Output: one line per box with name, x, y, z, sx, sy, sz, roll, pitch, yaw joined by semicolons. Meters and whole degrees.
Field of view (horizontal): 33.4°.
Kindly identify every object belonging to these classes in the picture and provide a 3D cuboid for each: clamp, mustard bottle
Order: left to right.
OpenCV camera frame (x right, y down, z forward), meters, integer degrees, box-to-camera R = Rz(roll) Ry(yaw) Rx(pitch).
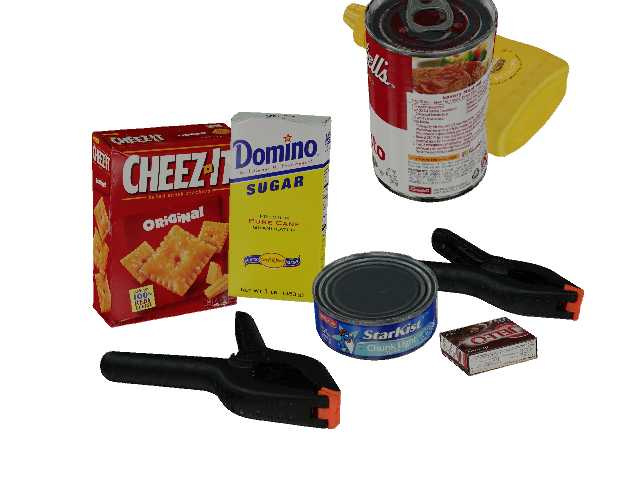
clamp;-0.057;0.107;0.898;0.210;0.036;0.164;13;21;35
mustard bottle;0.096;-0.145;0.861;0.192;0.096;0.058;33;-26;26
clamp;0.155;0.030;0.973;0.171;0.039;0.120;16;30;15

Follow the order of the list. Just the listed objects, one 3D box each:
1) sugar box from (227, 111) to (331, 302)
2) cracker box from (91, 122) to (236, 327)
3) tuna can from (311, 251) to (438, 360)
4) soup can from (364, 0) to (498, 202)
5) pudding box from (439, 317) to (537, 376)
sugar box;-0.040;-0.032;1.024;0.093;0.176;0.048;3;16;8
cracker box;-0.174;-0.019;1.221;0.163;0.214;0.072;-8;25;-30
tuna can;0.038;0.044;0.730;0.086;0.034;0.086;-3;31;2
soup can;0.060;-0.080;0.578;0.068;0.068;0.102;-3;-45;3
pudding box;0.240;0.150;1.526;0.113;0.039;0.090;-14;18;-16
